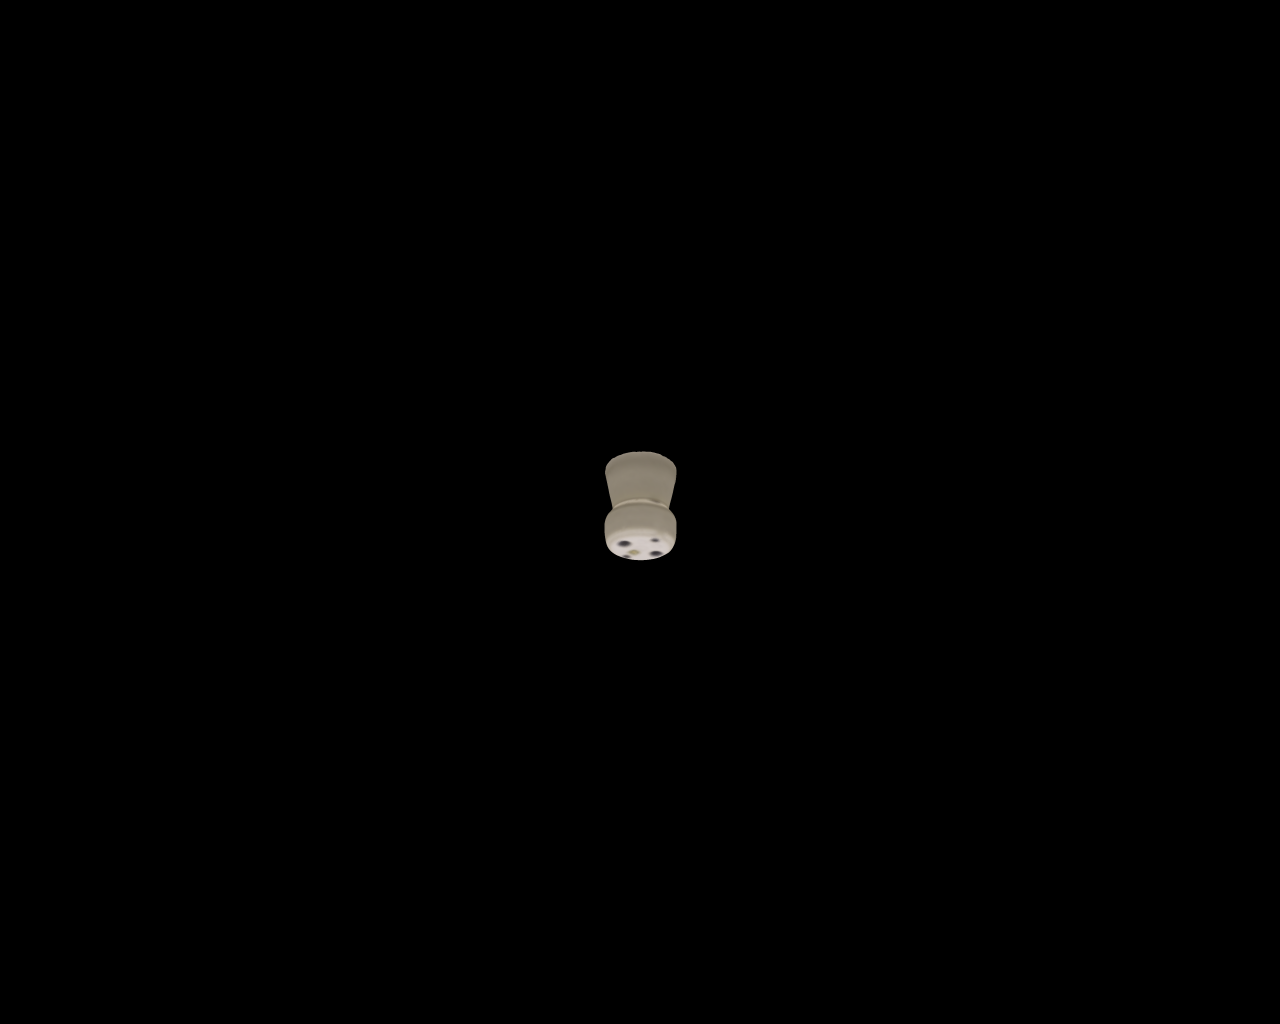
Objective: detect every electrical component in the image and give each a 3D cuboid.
[{"bbox_3d":[0.001,-0.003,0.650,0.045,0.055,0.044,0,-27,0],"label":"electrical component"}]
